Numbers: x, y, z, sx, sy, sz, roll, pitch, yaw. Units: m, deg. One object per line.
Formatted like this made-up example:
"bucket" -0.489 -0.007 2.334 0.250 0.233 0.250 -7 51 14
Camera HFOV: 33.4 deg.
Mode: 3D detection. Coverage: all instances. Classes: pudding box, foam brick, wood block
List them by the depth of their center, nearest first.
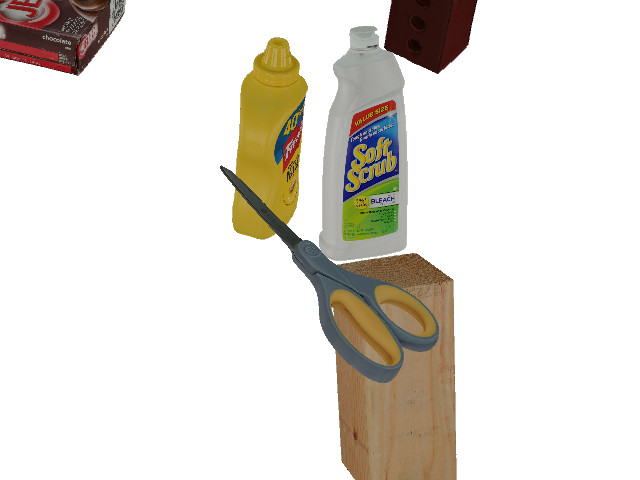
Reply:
"pudding box" -0.207 -0.175 0.816 0.090 0.039 0.113 14 36 3
"foam brick" 0.088 -0.180 0.828 0.053 0.078 0.051 29 52 19
"wood block" 0.069 0.127 1.004 0.090 0.206 0.091 -8 19 -16

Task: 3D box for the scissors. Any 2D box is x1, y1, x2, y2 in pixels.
"scissors" 0.010 0.016 0.732 0.096 0.016 0.202 -1 45 -37

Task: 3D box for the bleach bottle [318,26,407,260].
"bleach bottle" 0.044 -0.106 1.168 0.102 0.251 0.068 -8 25 -10

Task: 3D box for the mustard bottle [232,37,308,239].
"mustard bottle" -0.046 -0.100 0.988 0.058 0.192 0.096 17 42 12
